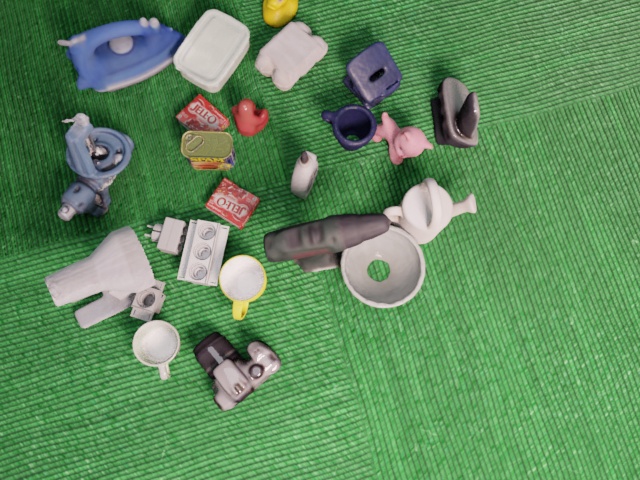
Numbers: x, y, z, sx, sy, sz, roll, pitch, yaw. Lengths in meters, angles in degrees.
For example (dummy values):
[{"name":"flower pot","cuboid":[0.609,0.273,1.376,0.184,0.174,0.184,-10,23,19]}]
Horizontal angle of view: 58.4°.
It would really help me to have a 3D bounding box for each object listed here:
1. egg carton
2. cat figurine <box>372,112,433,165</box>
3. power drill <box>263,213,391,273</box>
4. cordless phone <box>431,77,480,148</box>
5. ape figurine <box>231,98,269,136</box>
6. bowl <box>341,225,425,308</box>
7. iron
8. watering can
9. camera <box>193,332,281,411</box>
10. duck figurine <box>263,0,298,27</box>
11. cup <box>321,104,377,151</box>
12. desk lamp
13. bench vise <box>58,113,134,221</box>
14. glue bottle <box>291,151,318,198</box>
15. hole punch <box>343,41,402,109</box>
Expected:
[{"name":"egg carton","cuboid":[-0.063,-0.400,1.240,0.107,0.069,0.150,42,80,7]},{"name":"cat figurine","cuboid":[0.169,-0.214,1.185,0.067,0.118,0.128,-40,82,-9]},{"name":"power drill","cuboid":[0.010,0.004,1.087,0.229,0.208,0.075,-11,78,-4]},{"name":"cordless phone","cuboid":[0.293,-0.278,1.169,0.094,0.185,0.147,-9,78,-4]},{"name":"ape figurine","cuboid":[-0.150,-0.264,1.196,0.078,0.092,0.076,26,78,4]},{"name":"bowl","cuboid":[0.123,0.057,1.148,0.167,0.075,0.167,0,78,-2]},{"name":"iron","cuboid":[-0.406,-0.412,1.193,0.258,0.141,0.118,-22,80,-6]},{"name":"watering can","cuboid":[0.214,-0.063,1.116,0.173,0.194,0.101,-27,80,-7]},{"name":"camera","cuboid":[-0.165,0.232,1.087,0.143,0.101,0.137,-40,82,-9]},{"name":"duck figurine","cuboid":[-0.088,-0.534,1.259,0.077,0.086,0.105,26,78,4]},{"name":"cup","cuboid":[0.056,-0.228,1.195,0.117,0.095,0.092,21,78,3]},{"name":"desk lamp","cuboid":[-0.395,0.074,1.054,0.203,0.213,0.118,-28,80,-7]},{"name":"bench vise","cuboid":[-0.435,-0.138,1.094,0.121,0.220,0.207,7,78,0]},{"name":"glue bottle","cuboid":[-0.030,-0.141,1.134,0.037,0.173,0.078,23,78,3]},{"name":"hole punch","cuboid":[0.117,-0.353,1.226,0.109,0.091,0.101,-39,82,-9]}]
